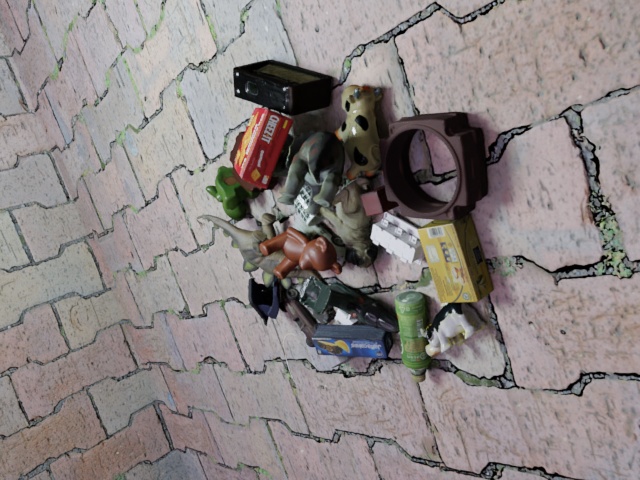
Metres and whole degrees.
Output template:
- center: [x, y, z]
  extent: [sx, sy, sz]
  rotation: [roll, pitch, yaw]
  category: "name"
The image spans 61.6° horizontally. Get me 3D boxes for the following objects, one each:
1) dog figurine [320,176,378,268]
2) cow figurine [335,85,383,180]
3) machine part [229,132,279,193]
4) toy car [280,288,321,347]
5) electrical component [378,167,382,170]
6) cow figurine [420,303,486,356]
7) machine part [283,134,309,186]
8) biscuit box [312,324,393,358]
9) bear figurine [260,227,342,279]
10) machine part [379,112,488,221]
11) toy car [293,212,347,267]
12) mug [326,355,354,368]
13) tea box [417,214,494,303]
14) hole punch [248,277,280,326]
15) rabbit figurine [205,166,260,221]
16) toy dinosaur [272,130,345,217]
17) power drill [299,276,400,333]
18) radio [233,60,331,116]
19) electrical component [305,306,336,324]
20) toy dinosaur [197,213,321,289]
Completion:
- center: [0.099, -0.038, 1.261]
  extent: [0.190, 0.121, 0.172]
  rotation: [51, 145, -4]
  category: "dog figurine"
- center: [0.089, -0.240, 1.144]
  extent: [0.127, 0.085, 0.195]
  rotation: [-35, 65, 60]
  category: "cow figurine"
- center: [-0.176, -0.217, 1.471]
  extent: [0.180, 0.056, 0.179]
  rotation: [11, 107, 40]
  category: "machine part"
- center: [-0.057, 0.232, 1.603]
  extent: [0.202, 0.053, 0.089]
  rotation: [50, 142, 17]
  category: "toy car"
- center: [0.148, -0.173, 1.174]
  extent: [0.063, 0.021, 0.093]
  rotation: [12, 115, 46]
  category: "electrical component"
- center: [0.277, 0.192, 1.186]
  extent: [0.098, 0.068, 0.167]
  rotation: [60, 138, 16]
  category: "cow figurine"
- center: [-0.044, -0.195, 1.341]
  extent: [0.243, 0.079, 0.079]
  rotation: [38, 134, 29]
  category: "machine part"
- center: [0.084, 0.261, 1.390]
  extent: [0.203, 0.063, 0.059]
  rotation: [-4, 118, 28]
  category: "biscuit box"
- center: [-0.043, 0.042, 1.321]
  extent: [0.196, 0.132, 0.120]
  rotation: [29, 151, 57]
  category: "bear figurine"
- center: [0.219, -0.144, 1.060]
  extent: [0.202, 0.087, 0.200]
  rotation: [10, 117, 47]
  category: "machine part"
- center: [-0.003, -0.004, 1.410]
  extent: [0.202, 0.056, 0.073]
  rotation: [43, 137, 25]
  category: "toy car"
- center: [0.045, 0.295, 1.506]
  extent: [0.107, 0.081, 0.109]
  rotation: [67, 155, 15]
  category: "mug"
- center: [0.278, 0.040, 1.103]
  extent: [0.098, 0.068, 0.169]
  rotation: [-8, 104, 51]
  category: "tea box"
- center: [-0.155, 0.171, 1.634]
  extent: [0.142, 0.092, 0.115]
  rotation: [-103, -10, -51]
  category: "hole punch"
- center: [-0.270, -0.127, 1.607]
  extent: [0.159, 0.121, 0.170]
  rotation: [38, 148, 21]
  category: "rabbit figurine"
- center: [-0.007, -0.159, 1.106]
  extent: [0.405, 0.131, 0.192]
  rotation: [172, 114, -74]
  category: "toy dinosaur"
- center: [0.067, 0.156, 1.317]
  extent: [0.232, 0.207, 0.086]
  rotation: [28, 102, 48]
  category: "power drill"
- center: [-0.095, -0.362, 1.267]
  extent: [0.230, 0.131, 0.073]
  rotation: [27, 130, 38]
  category: "radio"
- center: [-0.001, 0.200, 1.525]
  extent: [0.102, 0.045, 0.078]
  rotation: [39, 133, 29]
  category: "electrical component"
- center: [-0.166, 0.029, 1.540]
  extent: [0.472, 0.105, 0.198]
  rotation: [37, 138, 12]
  category: "toy dinosaur"
